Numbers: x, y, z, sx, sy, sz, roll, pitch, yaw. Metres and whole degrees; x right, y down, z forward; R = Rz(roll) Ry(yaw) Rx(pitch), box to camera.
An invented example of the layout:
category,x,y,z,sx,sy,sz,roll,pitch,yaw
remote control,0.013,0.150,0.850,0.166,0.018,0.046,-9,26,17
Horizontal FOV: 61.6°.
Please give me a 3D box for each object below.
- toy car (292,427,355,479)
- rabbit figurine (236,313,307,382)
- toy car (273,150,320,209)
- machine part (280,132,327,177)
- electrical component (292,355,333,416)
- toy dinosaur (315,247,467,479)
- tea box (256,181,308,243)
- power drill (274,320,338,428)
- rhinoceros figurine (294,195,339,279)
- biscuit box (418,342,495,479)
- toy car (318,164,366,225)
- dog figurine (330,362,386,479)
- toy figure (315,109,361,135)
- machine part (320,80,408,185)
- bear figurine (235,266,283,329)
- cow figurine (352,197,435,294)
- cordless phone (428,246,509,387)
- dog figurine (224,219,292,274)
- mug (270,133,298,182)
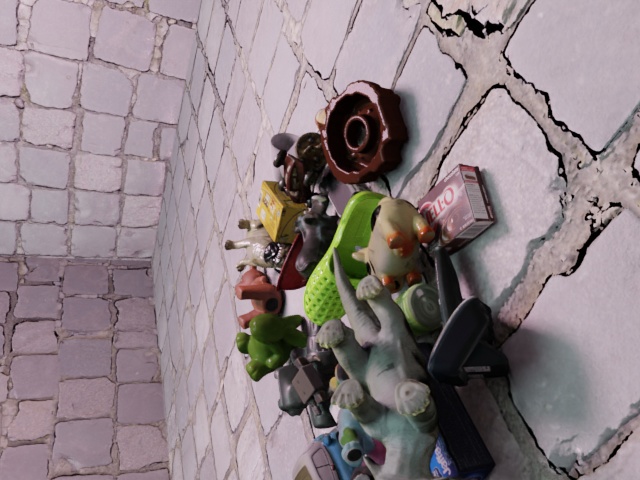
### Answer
category,x,y,z,sx,sy,sz,roll,pitch,yaw
toy car,0.008,0.387,0.868,0.109,0.103,0.162,-60,33,22
rabbit figurine,-0.107,0.226,1.207,0.170,0.159,0.121,95,161,-53
toy car,-0.049,-0.118,1.100,0.053,0.089,0.202,-53,-8,-10
machine part,-0.034,-0.173,1.156,0.243,0.079,0.079,156,115,-75
electrical component,-0.012,0.267,1.009,0.102,0.045,0.078,51,139,31
toy dinosaur,0.090,0.182,0.683,0.405,0.131,0.192,-93,-21,-53
tea box,-0.097,-0.071,1.321,0.170,0.068,0.098,53,134,53
power drill,-0.021,0.276,1.121,0.207,0.086,0.232,-37,56,49
rhinoceros figurine,-0.002,-0.003,1.056,0.073,0.112,0.190,121,164,-53
biscuit box,0.159,0.240,0.746,0.203,0.063,0.059,-113,35,-44
toy car,0.052,-0.086,1.023,0.073,0.056,0.202,-62,35,31
dog figurine,0.079,0.288,0.855,0.219,0.108,0.191,-111,2,-69
toy figure,0.029,-0.237,1.085,0.155,0.064,0.057,41,150,55
machine part,0.075,-0.185,0.939,0.180,0.056,0.179,7,99,49
bear figurine,-0.180,0.135,1.408,0.196,0.132,0.120,31,127,55
cow figurine,0.105,0.015,0.823,0.194,0.085,0.127,92,164,-48
cordless phone,0.168,0.081,0.666,0.146,0.089,0.184,48,-148,-61
dog figurine,-0.120,0.009,1.366,0.191,0.121,0.172,2,51,33
mug,-0.090,-0.201,1.310,0.107,0.081,0.110,102,152,-41
